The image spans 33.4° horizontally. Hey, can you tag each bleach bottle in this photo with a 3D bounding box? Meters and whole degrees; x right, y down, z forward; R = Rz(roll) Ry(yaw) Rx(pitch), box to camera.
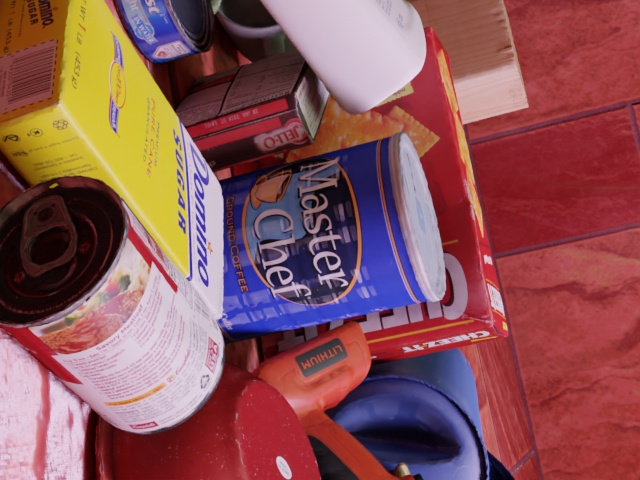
[{"bbox_3d":[-0.035,-0.191,0.618,0.250,0.068,0.102,47,20,-26],"label":"bleach bottle"}]

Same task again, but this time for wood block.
[{"bbox_3d":[0.065,-0.143,0.918,0.090,0.206,0.091,40,39,-67],"label":"wood block"}]

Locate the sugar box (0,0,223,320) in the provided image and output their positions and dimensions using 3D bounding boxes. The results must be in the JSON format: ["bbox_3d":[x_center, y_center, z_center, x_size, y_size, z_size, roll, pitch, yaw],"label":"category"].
[{"bbox_3d":[-0.096,-0.038,0.518,0.176,0.048,0.093,57,23,-51],"label":"sugar box"}]

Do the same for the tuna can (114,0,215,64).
[{"bbox_3d":[-0.096,-0.152,0.650,0.086,0.034,0.086,-13,90,-76],"label":"tuna can"}]

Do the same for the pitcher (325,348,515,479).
[{"bbox_3d":[0.076,0.151,0.840,0.242,0.145,0.149,-34,110,-78],"label":"pitcher"}]

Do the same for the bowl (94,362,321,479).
[{"bbox_3d":[-0.041,0.121,0.522,0.162,0.055,0.162,56,21,-35],"label":"bowl"}]

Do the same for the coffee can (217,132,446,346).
[{"bbox_3d":[-0.004,0.001,0.648,0.102,0.140,0.103,-13,90,-76],"label":"coffee can"}]

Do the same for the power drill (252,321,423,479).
[{"bbox_3d":[0.049,0.137,0.636,0.184,0.057,0.188,-18,58,-47],"label":"power drill"}]

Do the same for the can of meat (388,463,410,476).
[{"bbox_3d":[0.020,0.198,0.680,0.102,0.084,0.057,-85,157,-52],"label":"can of meat"}]

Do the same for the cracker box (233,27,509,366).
[{"bbox_3d":[0.028,-0.022,0.751,0.072,0.164,0.214,30,48,-68],"label":"cracker box"}]

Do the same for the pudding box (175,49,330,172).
[{"bbox_3d":[-0.044,-0.083,0.678,0.113,0.090,0.039,-76,150,-62],"label":"pudding box"}]

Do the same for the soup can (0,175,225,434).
[{"bbox_3d":[-0.088,0.030,0.442,0.102,0.068,0.068,60,22,-51],"label":"soup can"}]
